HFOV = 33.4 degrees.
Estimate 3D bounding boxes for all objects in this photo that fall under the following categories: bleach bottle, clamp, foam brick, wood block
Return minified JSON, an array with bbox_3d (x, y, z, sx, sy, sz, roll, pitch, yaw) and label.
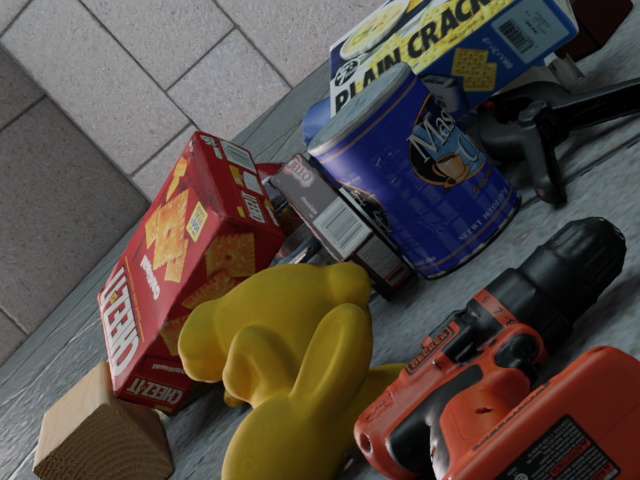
[{"bbox_3d":[0.127,-0.081,0.967,0.251,0.068,0.102,-38,16,16],"label":"bleach bottle"},{"bbox_3d":[0.169,-0.080,0.819,0.120,0.039,0.172,-43,23,-17],"label":"clamp"},{"bbox_3d":[0.260,-0.220,1.048,0.078,0.051,0.053,-49,13,-30],"label":"foam brick"},{"bbox_3d":[-0.209,0.193,1.027,0.090,0.091,0.206,-44,11,-6],"label":"wood block"}]

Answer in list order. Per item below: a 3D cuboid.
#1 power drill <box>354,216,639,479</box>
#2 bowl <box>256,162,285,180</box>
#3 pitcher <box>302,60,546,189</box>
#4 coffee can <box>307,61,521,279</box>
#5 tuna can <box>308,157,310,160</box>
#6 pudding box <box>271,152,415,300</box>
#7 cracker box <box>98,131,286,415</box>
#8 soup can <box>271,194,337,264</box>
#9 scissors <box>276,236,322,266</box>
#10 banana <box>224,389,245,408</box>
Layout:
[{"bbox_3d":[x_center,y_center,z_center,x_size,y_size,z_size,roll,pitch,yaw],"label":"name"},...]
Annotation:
[{"bbox_3d":[0.100,0.068,0.513,0.184,0.057,0.187,-46,8,3],"label":"power drill"},{"bbox_3d":[-0.080,-0.032,1.269,0.162,0.055,0.162,-11,62,21],"label":"bowl"},{"bbox_3d":[0.113,-0.135,1.090,0.243,0.145,0.149,-29,30,40],"label":"pitcher"},{"bbox_3d":[0.074,-0.054,0.839,0.103,0.140,0.103,-41,11,10],"label":"coffee can"},{"bbox_3d":[0.023,-0.073,1.233,0.086,0.086,0.033,-40,9,14],"label":"tuna can"},{"bbox_3d":[0.019,-0.012,0.877,0.039,0.090,0.114,-43,54,6],"label":"pudding box"},{"bbox_3d":[-0.128,0.027,0.997,0.214,0.072,0.164,-56,31,21],"label":"cracker box"},{"bbox_3d":[-0.007,0.001,1.013,0.068,0.102,0.068,-41,11,10],"label":"soup can"},{"bbox_3d":[-0.015,0.012,0.820,0.096,0.016,0.202,-42,1,-29],"label":"scissors"},{"bbox_3d":[-0.059,0.098,1.015,0.070,0.037,0.198,-59,7,11],"label":"banana"}]
